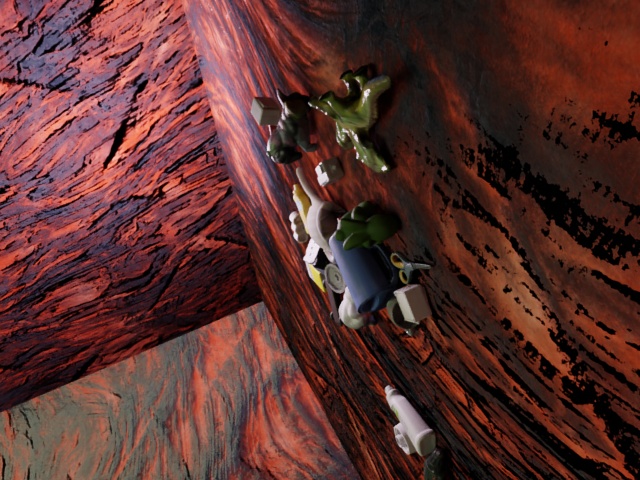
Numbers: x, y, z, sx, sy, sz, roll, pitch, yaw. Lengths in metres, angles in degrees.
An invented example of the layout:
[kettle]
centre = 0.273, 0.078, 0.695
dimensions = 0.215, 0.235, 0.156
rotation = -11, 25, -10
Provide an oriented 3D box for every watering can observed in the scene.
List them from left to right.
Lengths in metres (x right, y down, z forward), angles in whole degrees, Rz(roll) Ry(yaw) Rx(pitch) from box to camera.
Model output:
[watering can]
centre = 0.005, -0.085, 1.681
dimensions = 0.347, 0.104, 0.224
rotation = 70, 164, -3

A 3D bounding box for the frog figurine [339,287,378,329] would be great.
[frog figurine]
centre = 0.110, 0.209, 1.693
dimensions = 0.140, 0.122, 0.156
rotation = -100, -13, -58

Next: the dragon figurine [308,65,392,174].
[dragon figurine]
centre = 0.106, -0.260, 1.178
dimensions = 0.239, 0.123, 0.414
rotation = 56, 172, -23
